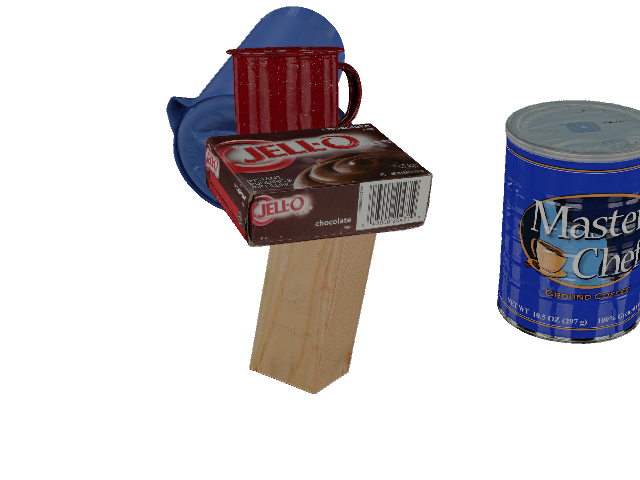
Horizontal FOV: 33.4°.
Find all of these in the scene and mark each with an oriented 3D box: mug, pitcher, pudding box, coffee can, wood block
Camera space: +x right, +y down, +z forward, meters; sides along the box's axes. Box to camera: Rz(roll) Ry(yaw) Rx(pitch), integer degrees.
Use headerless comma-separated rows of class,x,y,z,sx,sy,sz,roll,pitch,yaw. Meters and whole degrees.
mug,-0.017,-0.112,0.849,0.117,0.081,0.093,-10,15,-35
pitcher,-0.041,-0.137,1.088,0.145,0.149,0.242,-8,33,21
pudding box,-0.004,-0.036,0.634,0.113,0.039,0.090,-5,28,-21
coffee can,0.177,-0.015,0.740,0.103,0.140,0.103,-2,26,1
wood block,-0.007,0.052,1.198,0.090,0.206,0.090,18,18,23
